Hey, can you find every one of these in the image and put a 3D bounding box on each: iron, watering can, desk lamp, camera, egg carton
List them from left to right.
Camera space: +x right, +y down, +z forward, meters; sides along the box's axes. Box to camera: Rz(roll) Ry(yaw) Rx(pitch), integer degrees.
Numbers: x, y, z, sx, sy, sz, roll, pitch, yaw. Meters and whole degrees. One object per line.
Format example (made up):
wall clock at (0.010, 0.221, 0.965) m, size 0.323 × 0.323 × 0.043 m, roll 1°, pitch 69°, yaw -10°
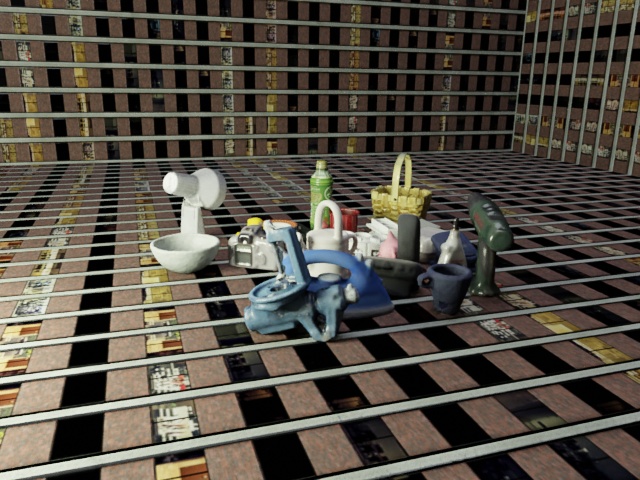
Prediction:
desk lamp at (-0.364, -0.092, 1.611) m, size 0.117 × 0.214 × 0.204 m, roll 11°, pitch 19°, yaw 32°
camera at (-0.149, 0.009, 1.478) m, size 0.143 × 0.101 × 0.137 m, roll 6°, pitch 17°, yaw 16°
watering can at (0.014, 0.005, 1.331) m, size 0.100 × 0.194 × 0.173 m, roll 12°, pitch 20°, yaw 34°
iron at (0.027, 0.080, 1.167) m, size 0.258 × 0.141 × 0.118 m, roll 0°, pitch 16°, yaw -5°
egg carton at (0.294, 0.011, 1.552) m, size 0.151 × 0.069 × 0.107 m, roll -14°, pitch 22°, yaw -42°

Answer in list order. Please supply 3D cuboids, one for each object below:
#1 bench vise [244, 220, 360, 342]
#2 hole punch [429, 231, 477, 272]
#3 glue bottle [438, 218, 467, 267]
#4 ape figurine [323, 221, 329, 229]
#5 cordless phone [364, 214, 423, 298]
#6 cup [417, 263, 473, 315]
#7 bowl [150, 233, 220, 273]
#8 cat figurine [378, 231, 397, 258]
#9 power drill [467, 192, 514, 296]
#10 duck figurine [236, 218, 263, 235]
bench vise at (-0.037, 0.070, 1.058) m, size 0.207 × 0.220 × 0.121 m, roll -2°, pitch 16°, yaw -11°
hole punch at (0.343, 0.031, 1.447) m, size 0.109 × 0.091 × 0.100 m, roll -6°, pitch 18°, yaw -23°
glue bottle at (0.298, 0.034, 1.288) m, size 0.078 × 0.173 × 0.037 m, roll -8°, pitch 19°, yaw -29°
ape figurine at (0.005, -0.007, 1.559) m, size 0.075 × 0.092 × 0.078 m, roll 16°, pitch 22°, yaw 41°
cordless phone at (0.160, 0.025, 1.287) m, size 0.147 × 0.185 × 0.094 m, roll 6°, pitch 17°, yaw 16°
cup at (0.252, 0.106, 1.175) m, size 0.118 × 0.095 × 0.091 m, roll -5°, pitch 17°, yaw -20°
bowl at (-0.329, 0.038, 1.412) m, size 0.167 × 0.075 × 0.167 m, roll 1°, pitch 16°, yaw 0°
cat figurine at (0.181, 0.034, 1.379) m, size 0.067 × 0.118 × 0.128 m, roll 10°, pitch 18°, yaw 28°
power drill at (0.373, 0.011, 1.306) m, size 0.075 × 0.208 × 0.229 m, roll 0°, pitch 16°, yaw -3°
duck figurine at (-0.185, -0.020, 1.603) m, size 0.104 × 0.086 × 0.077 m, roll 1°, pitch 16°, yaw 0°
